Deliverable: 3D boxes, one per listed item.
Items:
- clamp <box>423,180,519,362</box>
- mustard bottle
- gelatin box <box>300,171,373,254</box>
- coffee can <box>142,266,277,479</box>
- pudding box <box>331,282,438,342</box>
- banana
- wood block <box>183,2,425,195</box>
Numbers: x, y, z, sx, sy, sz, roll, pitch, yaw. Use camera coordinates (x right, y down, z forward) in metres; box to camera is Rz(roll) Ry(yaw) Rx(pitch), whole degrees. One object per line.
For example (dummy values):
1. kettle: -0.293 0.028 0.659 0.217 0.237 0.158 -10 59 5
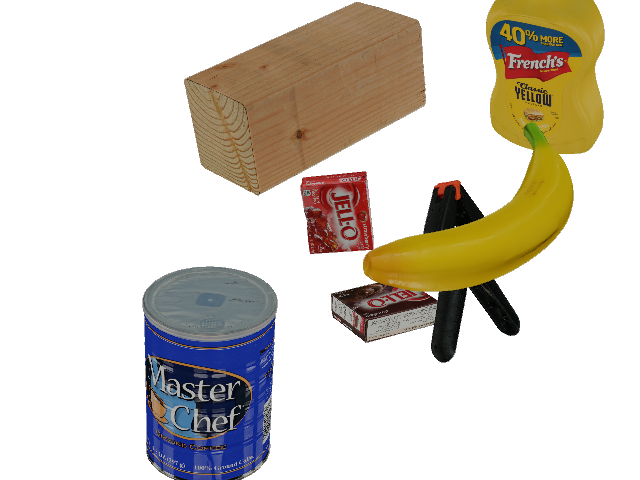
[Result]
1. clamp: 0.132 0.032 1.026 0.039 0.171 0.120 -14 9 43
2. mustard bottle: 0.186 -0.161 0.885 0.096 0.191 0.058 20 54 28
3. gelatin box: 0.019 -0.030 1.193 0.073 0.089 0.030 -4 29 6
4. coffee can: -0.088 0.106 0.842 0.103 0.140 0.103 3 27 -2
5. pudding box: 0.083 0.088 1.381 0.113 0.039 0.090 -14 24 -25
6. banana: 0.108 -0.010 0.673 0.070 0.037 0.197 33 46 23
7. wood block: -0.009 -0.134 0.971 0.205 0.091 0.090 -30 40 -30
